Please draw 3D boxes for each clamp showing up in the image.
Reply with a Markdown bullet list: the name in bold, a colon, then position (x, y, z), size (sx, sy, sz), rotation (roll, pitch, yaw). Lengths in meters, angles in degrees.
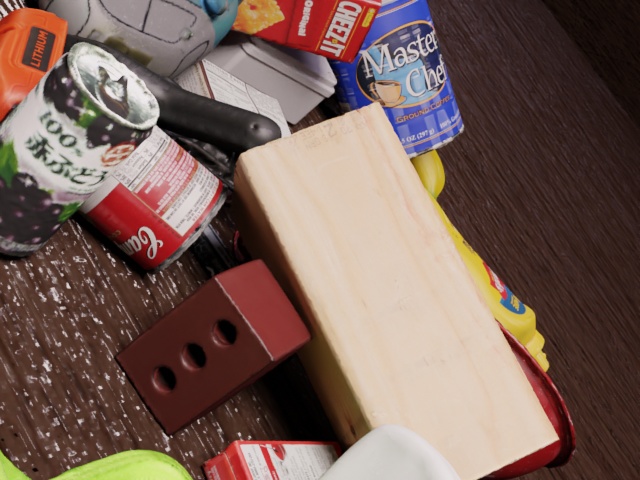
- **clamp**: position (-0.096, -0.075, 0.663), size (0.171, 0.039, 0.120), rotation (28, -20, 12)

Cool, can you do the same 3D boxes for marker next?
- **marker**: position (-0.054, 0.026, 0.665), size (0.121, 0.020, 0.020), rotation (55, 24, 9)

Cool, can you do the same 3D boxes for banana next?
- **banana**: position (0.065, -0.114, 1.048), size (0.198, 0.037, 0.069), rotation (50, 25, -2)

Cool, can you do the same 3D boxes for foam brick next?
- **foam brick**: position (-0.054, 0.055, 0.553), size (0.053, 0.078, 0.051), rotation (55, 23, 8)

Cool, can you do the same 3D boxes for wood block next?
- **wood block**: position (0.033, 0.042, 0.595), size (0.206, 0.090, 0.091), rotation (64, -15, 15)

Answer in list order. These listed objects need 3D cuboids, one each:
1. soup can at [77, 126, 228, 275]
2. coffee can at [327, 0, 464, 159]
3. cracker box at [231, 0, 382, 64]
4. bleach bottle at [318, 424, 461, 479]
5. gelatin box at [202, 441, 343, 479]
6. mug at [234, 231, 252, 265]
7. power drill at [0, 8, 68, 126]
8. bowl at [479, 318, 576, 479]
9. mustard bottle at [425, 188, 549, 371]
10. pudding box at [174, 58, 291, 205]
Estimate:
- **soup can**: position (-0.111, -0.038, 0.598), size (0.102, 0.069, 0.068), rotation (42, 25, -17)
- **coffee can**: position (0.061, -0.151, 0.953), size (0.102, 0.103, 0.140), rotation (-61, 135, -64)
- **cracker box**: position (-0.062, -0.237, 0.832), size (0.213, 0.072, 0.164), rotation (14, 48, -13)
- **bleach bottle**: position (0.074, 0.187, 0.530), size (0.250, 0.102, 0.068), rotation (46, 0, -43)
- **gelatin box**: position (-0.013, 0.144, 0.557), size (0.089, 0.030, 0.073), rotation (13, 44, -50)
- **mug**: position (-0.005, 0.001, 0.710), size (0.117, 0.082, 0.093), rotation (20, 38, -49)
- **power drill**: position (-0.225, -0.135, 0.554), size (0.187, 0.057, 0.184), rotation (33, 33, -29)
- **bowl**: position (0.085, 0.103, 0.695), size (0.162, 0.055, 0.162), rotation (41, -23, 21)
- **mustard bottle**: position (0.127, 0.044, 0.907), size (0.191, 0.058, 0.096), rotation (48, 10, -8)
- **pudding box**: position (-0.057, -0.071, 0.776), size (0.089, 0.039, 0.113), rotation (23, 34, -45)
